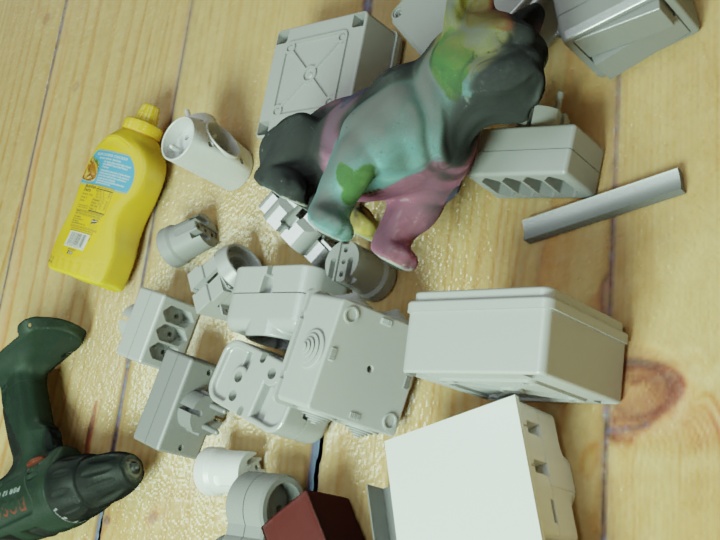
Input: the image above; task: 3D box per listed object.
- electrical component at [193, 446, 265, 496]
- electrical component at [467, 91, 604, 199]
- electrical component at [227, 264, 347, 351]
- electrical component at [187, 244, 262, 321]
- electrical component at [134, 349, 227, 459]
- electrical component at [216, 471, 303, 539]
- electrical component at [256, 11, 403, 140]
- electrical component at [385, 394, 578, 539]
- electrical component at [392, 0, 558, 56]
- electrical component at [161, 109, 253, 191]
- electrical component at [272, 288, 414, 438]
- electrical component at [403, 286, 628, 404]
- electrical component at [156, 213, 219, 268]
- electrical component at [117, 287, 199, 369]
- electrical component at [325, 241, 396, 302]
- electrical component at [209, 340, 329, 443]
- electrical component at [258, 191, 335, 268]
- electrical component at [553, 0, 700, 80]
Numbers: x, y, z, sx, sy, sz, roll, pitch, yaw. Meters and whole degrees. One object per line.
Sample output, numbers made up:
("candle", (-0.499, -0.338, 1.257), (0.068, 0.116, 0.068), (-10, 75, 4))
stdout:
("electrical component", (-0.107, 0.165, 0.881), (0.046, 0.040, 0.040), (-5, 69, 34))
("electrical component", (0.131, -0.095, 0.783), (0.083, 0.047, 0.075), (3, 73, 40))
("electrical component", (-0.061, 0.032, 0.888), (0.095, 0.054, 0.059), (-2, 71, 40))
("electrical component", (-0.118, 0.009, 0.953), (0.055, 0.048, 0.066), (-42, 50, 29))
("electrical component", (-0.142, 0.120, 0.924), (0.076, 0.047, 0.083), (15, 83, 43))
("electrical component", (-0.093, 0.225, 0.834), (0.074, 0.052, 0.138), (-4, 69, 39))
("electrical component", (-0.027, -0.158, 0.937), (0.109, 0.056, 0.108), (-2, 71, 40))
("electrical component", (0.086, 0.189, 0.692), (0.105, 0.060, 0.186), (-25, 58, 31))
("electrical component", (0.096, -0.201, 0.851), (0.108, 0.056, 0.108), (-46, 49, 16))
("electrical component", (-0.147, -0.121, 1.009), (0.044, 0.077, 0.079), (-40, 51, 21))
("electrical component", (-0.005, 0.070, 0.796), (0.048, 0.100, 0.099), (7, 77, 55))
("electrical component", (0.102, 0.052, 0.704), (0.109, 0.109, 0.056), (-4, 73, 39))
("electrical component", (-0.161, -0.029, 1.010), (0.046, 0.040, 0.040), (-24, 58, 24))
("electrical component", (-0.198, 0.052, 1.000), (0.077, 0.047, 0.065), (14, 81, 43))
("electrical component", (0.000, 0.000, 0.855), (0.040, 0.046, 0.040), (-17, 62, 35))
("electrical component", (-0.066, 0.098, 0.860), (0.095, 0.059, 0.053), (21, 86, 43))
("electrical component", (-0.038, -0.048, 0.898), (0.057, 0.058, 0.078), (-48, 69, 10))
("electrical component", (0.183, -0.180, 0.765), (0.096, 0.062, 0.061), (-23, 58, 32))
